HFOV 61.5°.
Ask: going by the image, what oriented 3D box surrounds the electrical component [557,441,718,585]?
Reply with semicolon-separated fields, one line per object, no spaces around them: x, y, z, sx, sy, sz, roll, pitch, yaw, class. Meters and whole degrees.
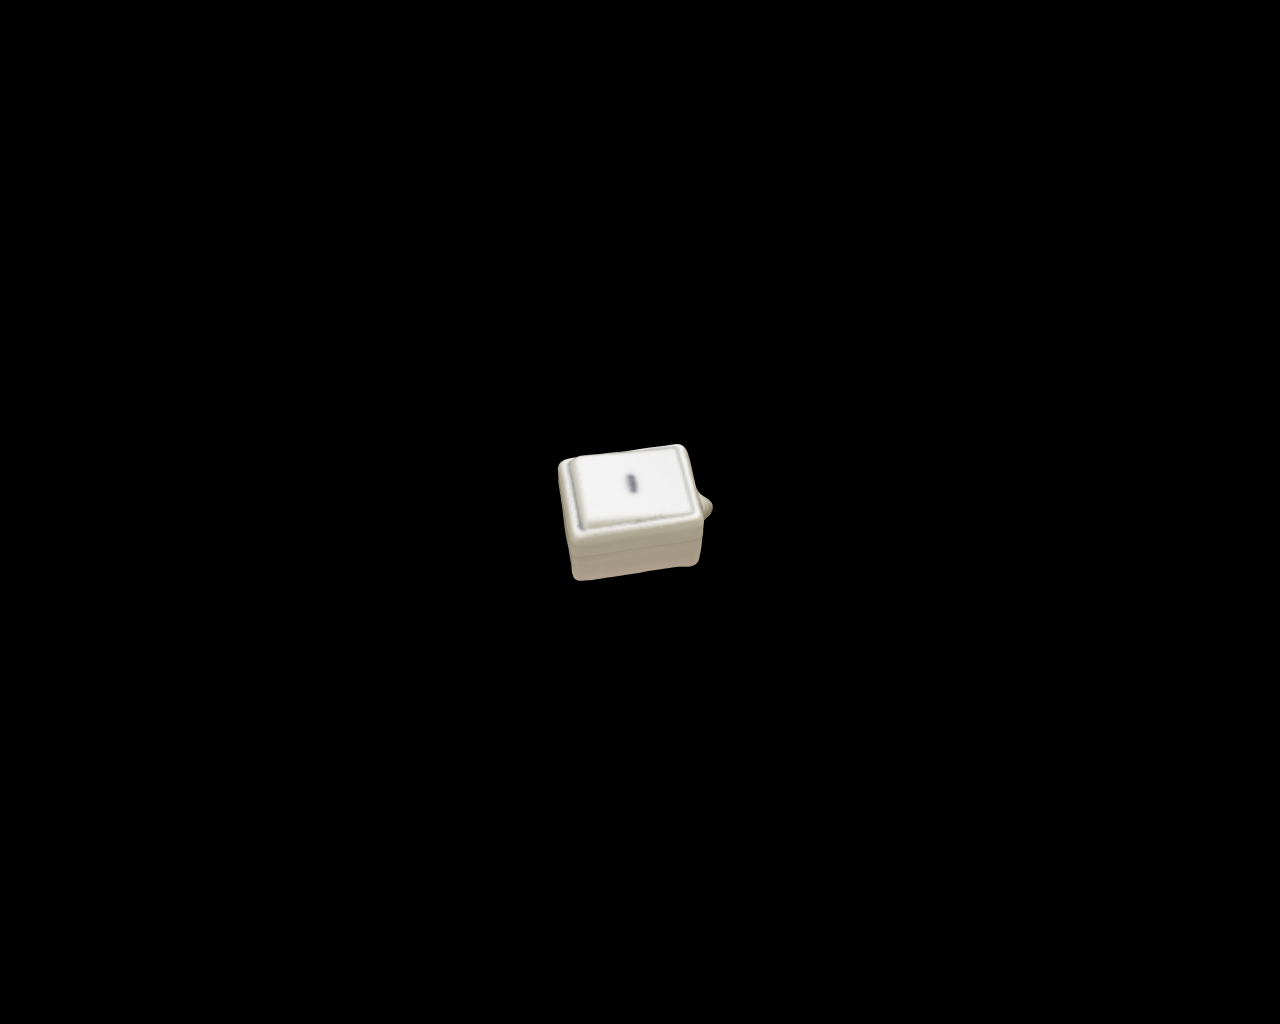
0.001;-0.003;0.650;0.096;0.062;0.061;-8;-33;-5;electrical component
